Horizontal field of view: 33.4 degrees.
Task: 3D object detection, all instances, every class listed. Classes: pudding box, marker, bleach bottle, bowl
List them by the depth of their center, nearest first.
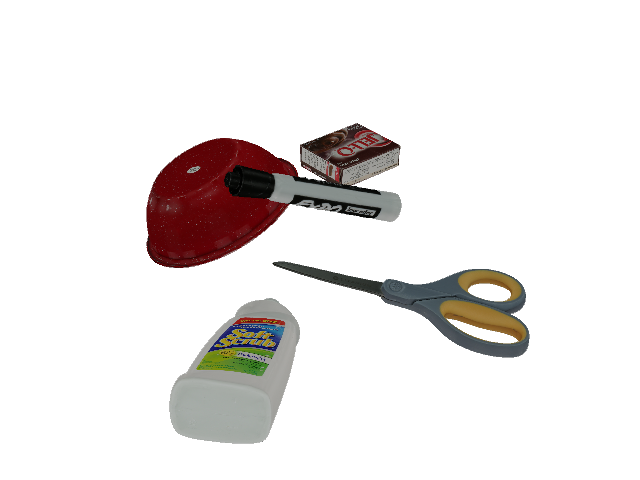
[{"bbox_3d":[-0.004,-0.029,0.655,0.120,0.020,0.020,8,-4,-31],"label":"marker"},{"bbox_3d":[-0.104,-0.047,0.999,0.162,0.055,0.162,-21,32,14],"label":"bowl"},{"bbox_3d":[-0.079,0.120,1.117,0.102,0.068,0.250,6,20,4],"label":"bleach bottle"},{"bbox_3d":[0.041,-0.118,1.488,0.113,0.039,0.090,-26,41,-32],"label":"pudding box"}]

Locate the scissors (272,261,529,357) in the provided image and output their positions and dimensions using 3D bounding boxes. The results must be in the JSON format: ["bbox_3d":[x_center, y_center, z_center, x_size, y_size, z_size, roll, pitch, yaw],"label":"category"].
[{"bbox_3d":[0.072,0.033,0.829,0.202,0.016,0.096,24,41,19],"label":"scissors"}]
